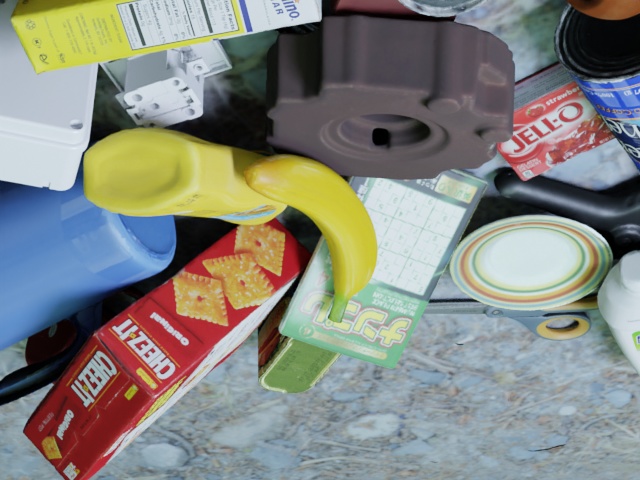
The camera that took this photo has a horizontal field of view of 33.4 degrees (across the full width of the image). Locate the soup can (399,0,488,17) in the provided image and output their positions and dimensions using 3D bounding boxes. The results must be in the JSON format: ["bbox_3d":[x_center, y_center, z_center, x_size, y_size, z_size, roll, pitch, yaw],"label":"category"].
[{"bbox_3d":[0.067,-0.187,0.609,0.068,0.102,0.068,-2,141,-2],"label":"soup can"}]

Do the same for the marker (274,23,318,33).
[{"bbox_3d":[-0.009,-0.140,0.727,0.121,0.020,0.020,26,132,-32],"label":"marker"}]

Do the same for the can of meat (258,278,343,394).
[{"bbox_3d":[-0.018,0.077,0.943,0.057,0.084,0.102,15,138,-21],"label":"can of meat"}]

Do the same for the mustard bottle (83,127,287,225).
[{"bbox_3d":[-0.075,-0.041,0.770,0.096,0.058,0.191,-3,176,27],"label":"mustard bottle"}]

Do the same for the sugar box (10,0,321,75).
[{"bbox_3d":[-0.088,-0.154,0.643,0.176,0.093,0.048,-12,128,8],"label":"sugar box"}]

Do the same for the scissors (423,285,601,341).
[{"bbox_3d":[0.174,0.074,1.010,0.202,0.016,0.096,-9,141,7],"label":"scissors"}]

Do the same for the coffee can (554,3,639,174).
[{"bbox_3d":[0.235,-0.109,0.719,0.103,0.103,0.140,-26,136,25],"label":"coffee can"}]

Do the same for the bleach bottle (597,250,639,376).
[{"bbox_3d":[0.304,0.065,0.927,0.103,0.068,0.250,-25,149,14],"label":"bleach bottle"}]

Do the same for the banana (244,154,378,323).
[{"bbox_3d":[0.004,-0.012,0.778,0.037,0.069,0.197,14,152,31],"label":"banana"}]

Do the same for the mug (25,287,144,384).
[{"bbox_3d":[-0.199,0.090,0.952,0.117,0.093,0.081,-48,125,3],"label":"mug"}]

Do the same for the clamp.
[{"bbox_3d":[0.246,-0.017,0.886,0.210,0.036,0.164,-11,141,15],"label":"clamp"}]

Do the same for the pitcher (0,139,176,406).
[{"bbox_3d":[-0.232,0.024,0.824,0.243,0.145,0.149,-22,151,17],"label":"pitcher"}]

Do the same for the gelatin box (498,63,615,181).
[{"bbox_3d":[0.171,-0.090,0.795,0.089,0.030,0.073,-26,136,24],"label":"gelatin box"}]

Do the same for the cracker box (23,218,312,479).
[{"bbox_3d":[-0.119,0.082,0.851,0.072,0.213,0.164,46,132,5],"label":"cracker box"}]

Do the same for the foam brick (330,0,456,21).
[{"bbox_3d":[0.049,-0.169,0.671,0.078,0.053,0.051,7,140,-16],"label":"foam brick"}]
